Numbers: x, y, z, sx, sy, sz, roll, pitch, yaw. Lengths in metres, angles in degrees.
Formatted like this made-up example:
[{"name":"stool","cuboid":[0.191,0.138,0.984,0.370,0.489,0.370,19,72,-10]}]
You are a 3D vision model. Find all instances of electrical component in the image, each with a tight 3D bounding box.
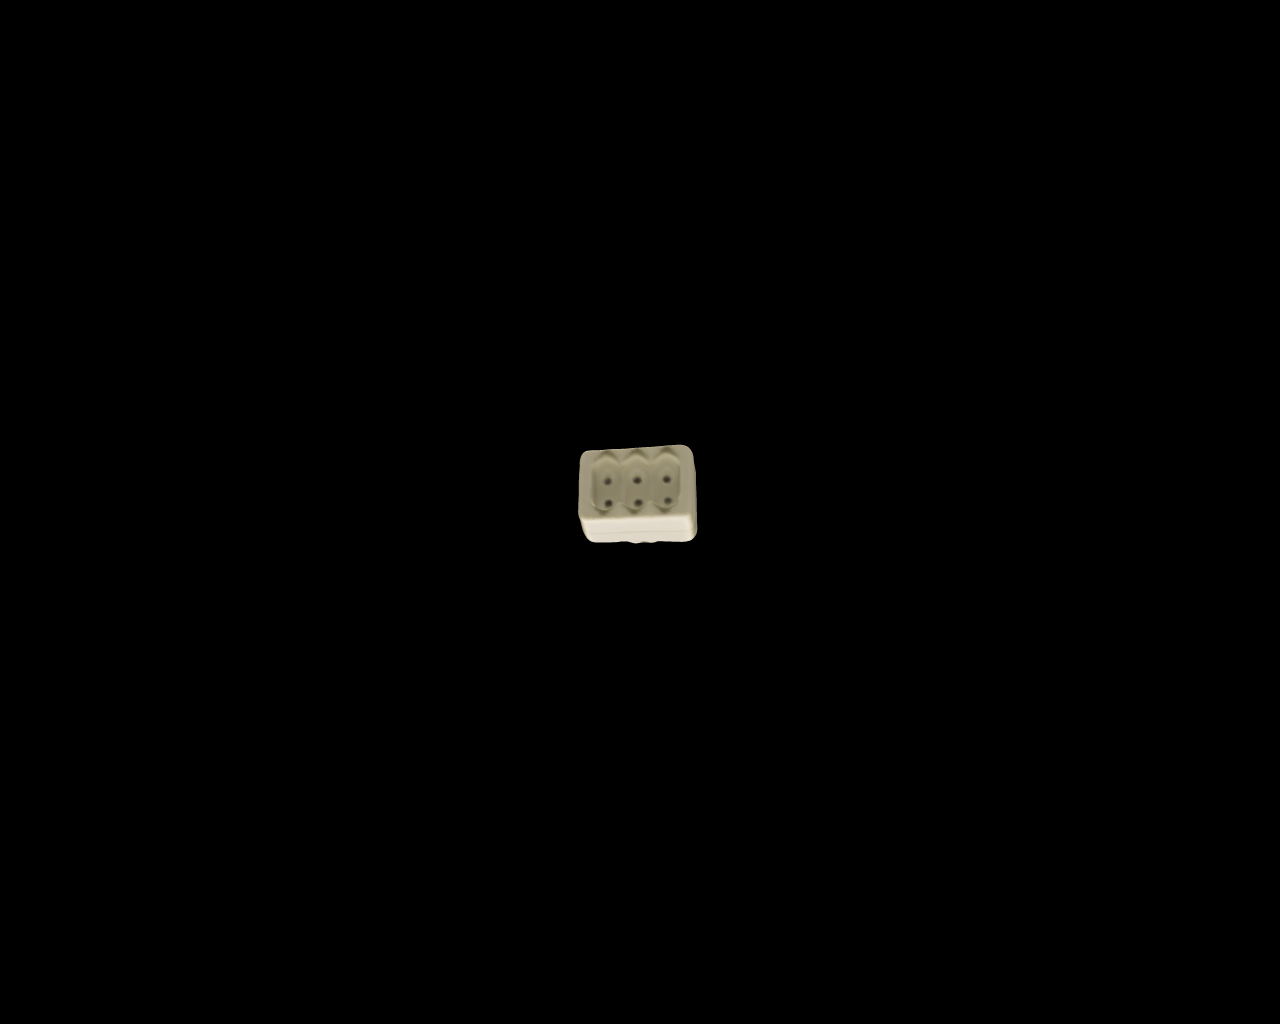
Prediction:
[{"name":"electrical component","cuboid":[0.001,-0.003,0.650,0.066,0.047,0.076,-2,-23,5]}]
